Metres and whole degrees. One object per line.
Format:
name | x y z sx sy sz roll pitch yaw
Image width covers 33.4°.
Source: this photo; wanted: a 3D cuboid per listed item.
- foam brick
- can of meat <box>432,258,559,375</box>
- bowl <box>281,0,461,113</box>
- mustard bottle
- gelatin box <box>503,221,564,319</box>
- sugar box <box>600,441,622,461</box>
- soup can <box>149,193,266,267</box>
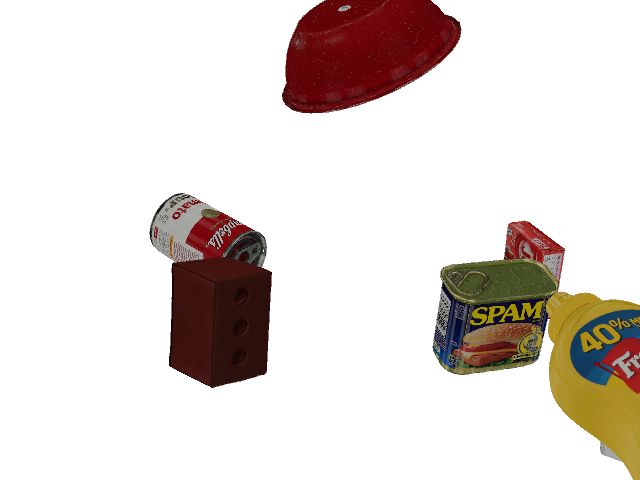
foam brick | -0.071 0.055 0.752 0.052 0.078 0.051 -9 17 -42
can of meat | 0.153 0.068 0.952 0.102 0.084 0.057 -5 33 -16
bowl | 0.032 -0.171 0.889 0.162 0.055 0.162 -20 28 11
mustard bottle | 0.190 0.085 0.621 0.096 0.058 0.192 -17 33 -15
gelatin box | 0.231 0.033 1.172 0.030 0.089 0.073 -9 30 -20
sugar box | 0.306 0.146 0.803 0.176 0.093 0.048 15 27 22
soup can | -0.114 0.001 1.075 0.102 0.068 0.068 28 15 31
